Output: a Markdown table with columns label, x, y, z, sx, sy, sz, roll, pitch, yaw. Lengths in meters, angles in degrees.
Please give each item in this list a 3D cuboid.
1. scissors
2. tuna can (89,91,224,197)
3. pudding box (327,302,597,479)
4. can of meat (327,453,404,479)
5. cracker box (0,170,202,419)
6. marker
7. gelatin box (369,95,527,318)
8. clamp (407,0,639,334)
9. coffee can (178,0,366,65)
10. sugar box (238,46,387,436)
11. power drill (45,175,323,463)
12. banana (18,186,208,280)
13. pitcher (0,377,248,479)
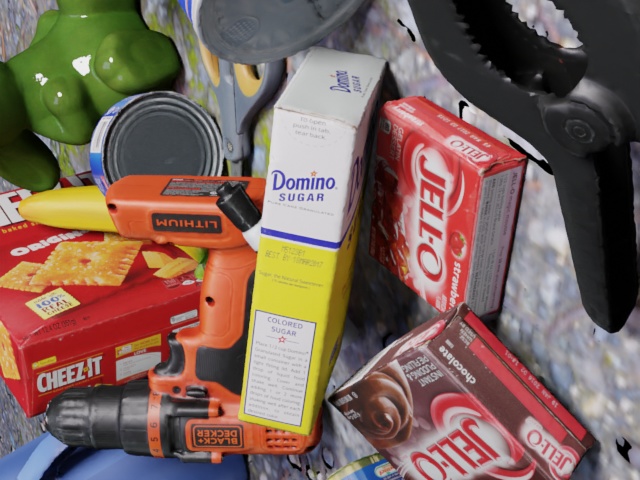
| label | x | y | z | sx | sy | sz | roll | pitch | yaw |
| --- | --- | --- | --- | --- | --- | --- | --- | --- | --- |
| scissors | -0.044 | -0.064 | 0.668 | 0.096 | 0.016 | 0.202 | 19 | 122 | 55 |
| tuna can | -0.110 | -0.056 | 0.715 | 0.034 | 0.086 | 0.086 | 9 | 114 | 60 |
| pudding box | 0.064 | 0.086 | 0.517 | 0.090 | 0.039 | 0.114 | 47 | 152 | 0 |
| can of meat | 0.035 | 0.182 | 0.635 | 0.084 | 0.057 | 0.102 | 61 | 149 | 24 |
| cracker box | -0.189 | 0.028 | 0.820 | 0.214 | 0.163 | 0.072 | 39 | 136 | 44 |
| marker | -0.020 | 0.015 | 0.619 | 0.121 | 0.020 | 0.020 | 51 | 156 | -17 |
| gelatin box | 0.057 | -0.015 | 0.508 | 0.073 | 0.030 | 0.089 | 40 | 139 | 42 |
| clamp | 0.101 | -0.044 | 0.336 | 0.210 | 0.036 | 0.165 | 49 | 153 | -21 |
| coffee can | -0.044 | -0.171 | 0.518 | 0.140 | 0.102 | 0.103 | 58 | 149 | 23 |
| sugar box | -0.003 | 0.001 | 0.542 | 0.048 | 0.093 | 0.176 | 14 | 120 | 5 |
| power drill | -0.091 | 0.054 | 0.679 | 0.057 | 0.184 | 0.188 | -84 | -6 | -68 |
| banana | -0.132 | -0.015 | 0.773 | 0.198 | 0.069 | 0.037 | 14 | 110 | 35 |
| pitcher | -0.186 | 0.196 | 0.830 | 0.145 | 0.242 | 0.149 | -6 | 107 | 57 |
